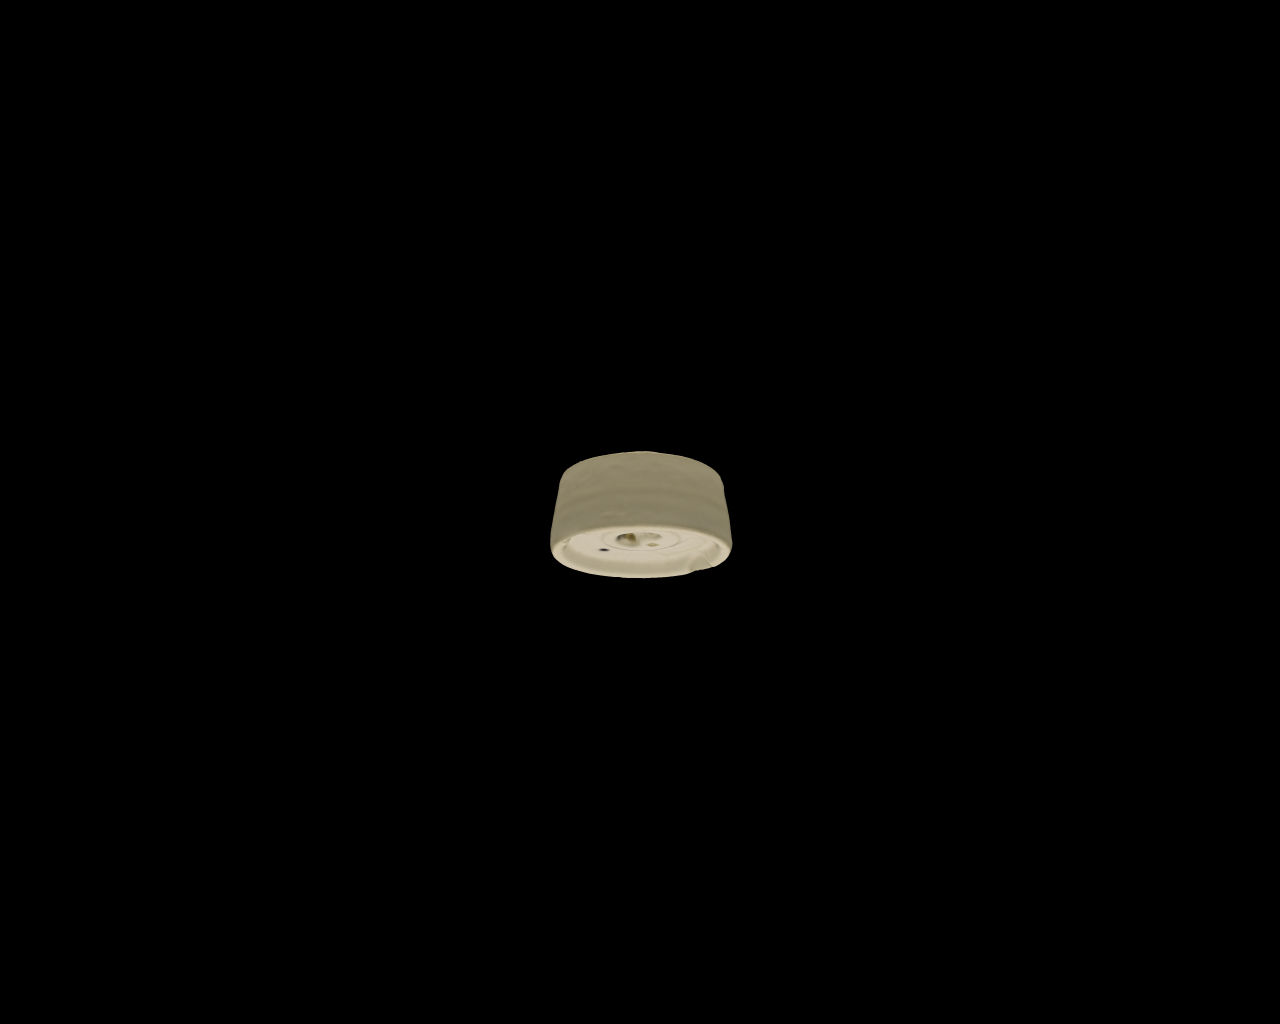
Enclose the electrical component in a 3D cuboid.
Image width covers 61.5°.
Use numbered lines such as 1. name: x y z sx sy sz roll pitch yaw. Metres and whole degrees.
1. electrical component: 0.001 -0.003 0.650 0.108 0.060 0.108 0 -19 0
